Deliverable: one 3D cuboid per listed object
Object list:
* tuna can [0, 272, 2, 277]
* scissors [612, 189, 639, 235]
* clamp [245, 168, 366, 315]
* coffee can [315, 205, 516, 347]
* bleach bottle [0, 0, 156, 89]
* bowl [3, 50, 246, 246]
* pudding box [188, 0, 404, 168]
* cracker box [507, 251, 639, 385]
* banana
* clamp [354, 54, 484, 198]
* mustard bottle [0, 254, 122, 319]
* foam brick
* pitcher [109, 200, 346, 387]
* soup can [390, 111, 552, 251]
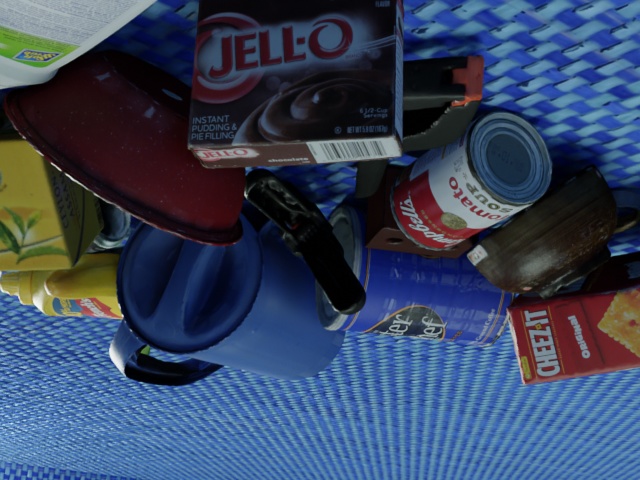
[{"bbox_3d":[-0.337,0.011,0.990,0.086,0.034,0.086,3,161,1],"label":"tuna can"},{"bbox_3d":[0.209,-0.002,0.902,0.096,0.016,0.202,6,161,-4],"label":"scissors"},{"bbox_3d":[-0.005,0.001,0.793,0.039,0.120,0.171,-32,178,7],"label":"clamp"},{"bbox_3d":[0.077,0.031,0.885,0.140,0.103,0.103,8,161,-15],"label":"coffee can"},{"bbox_3d":[-0.144,-0.128,0.516,0.102,0.068,0.251,18,159,-33],"label":"bleach bottle"},{"bbox_3d":[-0.101,-0.065,0.630,0.162,0.055,0.162,32,-166,-9],"label":"bowl"},{"bbox_3d":[-0.012,-0.087,0.572,0.113,0.090,0.039,-1,163,10],"label":"pudding box"},{"bbox_3d":[0.268,0.045,0.834,0.214,0.072,0.164,-12,-176,22],"label":"cracker box"},{"bbox_3d":[-0.171,0.049,0.927,0.037,0.069,0.197,14,162,22],"label":"banana"},{"bbox_3d":[0.033,-0.072,0.689,0.164,0.036,0.210,18,159,-41],"label":"clamp"},{"bbox_3d":[-0.213,0.045,1.036,0.191,0.058,0.096,3,158,1],"label":"mustard bottle"},{"bbox_3d":[0.078,-0.020,0.813,0.078,0.051,0.053,7,161,-11],"label":"foam brick"},{"bbox_3d":[-0.072,0.063,0.951,0.149,0.145,0.242,-3,163,21],"label":"pitcher"},{"bbox_3d":[0.102,-0.039,0.730,0.068,0.068,0.102,11,159,-23],"label":"soup can"}]
